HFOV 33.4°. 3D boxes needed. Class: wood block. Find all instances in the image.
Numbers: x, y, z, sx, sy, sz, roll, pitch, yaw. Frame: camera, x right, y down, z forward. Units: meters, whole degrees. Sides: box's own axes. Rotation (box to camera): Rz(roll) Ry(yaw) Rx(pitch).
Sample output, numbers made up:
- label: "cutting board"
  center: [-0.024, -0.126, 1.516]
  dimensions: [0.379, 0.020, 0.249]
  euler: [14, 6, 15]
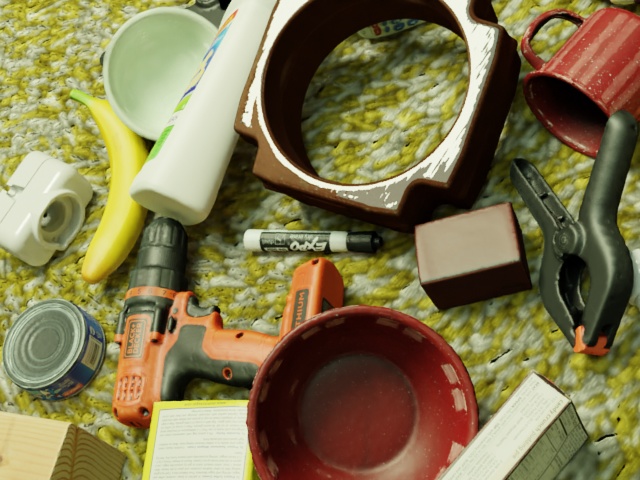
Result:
- label: "wood block"
  center: [-0.277, 0.189, 0.861]
  dimensions: [0.206, 0.090, 0.090]
  euler: [4, 64, 25]

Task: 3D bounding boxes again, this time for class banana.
- label: "banana"
  center: [-0.188, -0.051, 0.975]
  dimensions: [0.069, 0.037, 0.198]
  euler: [-7, 65, -6]

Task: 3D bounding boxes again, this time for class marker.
- label: "marker"
  center: [-0.006, 0.001, 0.888]
  dimensions: [0.121, 0.020, 0.020]
  euler: [1, 64, 23]

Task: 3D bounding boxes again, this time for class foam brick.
- label: "foam brick"
  center: [0.116, 0.013, 0.810]
  dimensions: [0.078, 0.053, 0.051]
  euler: [-14, 59, 14]

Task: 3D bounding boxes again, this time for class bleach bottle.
- label: "bleach bottle"
  center: [-0.081, -0.139, 0.933]
  dimensions: [0.068, 0.103, 0.250]
  euler: [27, 77, -15]

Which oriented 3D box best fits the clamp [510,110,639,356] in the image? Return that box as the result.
- label: "clamp"
  center: [0.194, -0.006, 0.767]
  dimensions: [0.120, 0.039, 0.171]
  euler: [-43, 51, 54]

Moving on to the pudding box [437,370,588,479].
- label: "pudding box"
  center: [0.126, 0.149, 0.711]
  dimensions: [0.039, 0.090, 0.113]
  euler: [36, 82, 32]

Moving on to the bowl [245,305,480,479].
- label: "bowl"
  center: [0.029, 0.126, 0.761]
  dimensions: [0.162, 0.055, 0.162]
  euler: [0, 88, -1]

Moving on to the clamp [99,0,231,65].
- label: "clamp"
  center: [-0.111, -0.223, 1.040]
  dimensions: [0.210, 0.036, 0.164]
  euler: [13, 69, 25]

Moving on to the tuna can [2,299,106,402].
- label: "tuna can"
  center: [-0.231, 0.095, 0.925]
  dimensions: [0.086, 0.033, 0.086]
  euler: [-10, 60, 18]

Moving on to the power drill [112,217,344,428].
- label: "power drill"
  center: [-0.076, 0.060, 0.866]
  dimensions: [0.188, 0.057, 0.184]
  euler: [-6, 65, 23]

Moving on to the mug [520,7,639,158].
- label: "mug"
  center: [0.208, -0.130, 0.820]
  dimensions: [0.117, 0.093, 0.081]
  euler: [41, 78, 5]

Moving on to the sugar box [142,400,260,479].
- label: "sugar box"
  center: [-0.084, 0.204, 0.762]
  dimensions: [0.093, 0.048, 0.176]
  euler: [-5, 65, 24]
